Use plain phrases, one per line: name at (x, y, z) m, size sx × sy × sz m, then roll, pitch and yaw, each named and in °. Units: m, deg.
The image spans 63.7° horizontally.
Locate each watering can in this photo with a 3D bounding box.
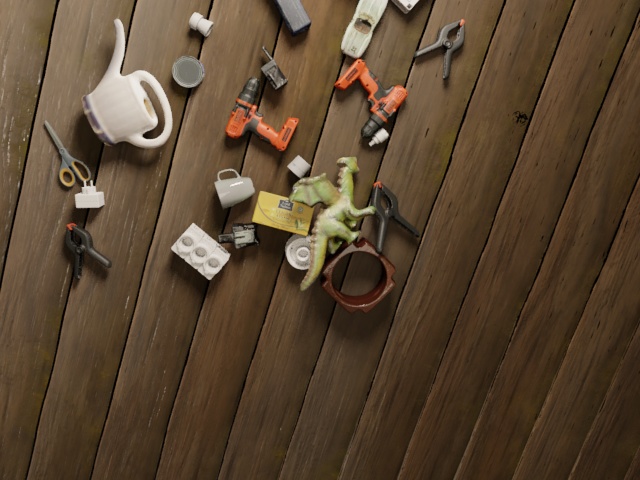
watering can at (-0.554, -0.405, 1.424) m, size 0.224 × 0.105 × 0.344 m, roll -24°, pitch 103°, yaw 2°

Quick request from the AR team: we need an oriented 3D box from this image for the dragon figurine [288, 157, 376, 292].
dragon figurine at (0.005, -0.075, 1.489) m, size 0.240 × 0.122 × 0.415 m, roll 44°, pitch 73°, yaw -18°
